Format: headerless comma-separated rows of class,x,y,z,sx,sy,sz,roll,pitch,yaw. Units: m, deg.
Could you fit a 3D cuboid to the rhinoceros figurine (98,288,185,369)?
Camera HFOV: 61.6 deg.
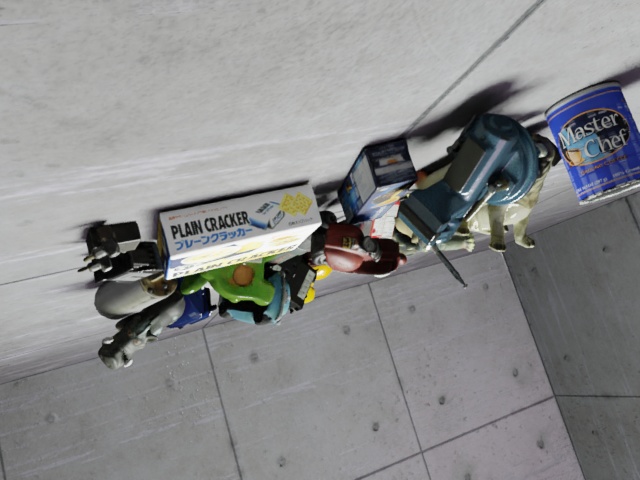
rhinoceros figurine,-0.329,0.166,1.007,0.112,0.073,0.190,-19,-161,47

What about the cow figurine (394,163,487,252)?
cow figurine,0.204,-0.060,0.890,0.085,0.127,0.195,-4,162,-44

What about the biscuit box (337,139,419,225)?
biscuit box,0.077,-0.076,0.778,0.063,0.059,0.202,-15,171,-11

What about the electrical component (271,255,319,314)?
electrical component,-0.081,0.075,1.150,0.058,0.134,0.115,-33,-155,49

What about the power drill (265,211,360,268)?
power drill,-0.002,-0.003,1.003,0.232,0.086,0.207,-23,173,39

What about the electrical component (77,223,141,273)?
electrical component,-0.276,0.011,0.705,0.078,0.045,0.102,-8,167,-36

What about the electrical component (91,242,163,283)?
electrical component,-0.285,0.036,0.831,0.075,0.047,0.119,-19,169,15

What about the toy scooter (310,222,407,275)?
toy scooter,0.067,0.020,0.862,0.135,0.075,0.183,4,170,16

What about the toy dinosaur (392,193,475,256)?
toy dinosaur,0.190,-0.019,1.165,0.192,0.131,0.405,0,169,-21

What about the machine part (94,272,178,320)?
machine part,-0.329,0.087,0.956,0.243,0.079,0.079,-26,167,40

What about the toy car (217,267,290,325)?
toy car,-0.116,0.113,1.041,0.162,0.109,0.103,-5,165,32

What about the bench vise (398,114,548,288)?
bench vise,0.225,-0.078,0.728,0.240,0.129,0.223,-22,138,-36

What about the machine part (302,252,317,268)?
machine part,0.032,0.016,1.241,0.179,0.056,0.179,-15,170,-3

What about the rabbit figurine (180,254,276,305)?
rabbit figurine,-0.168,0.055,0.946,0.159,0.121,0.170,-6,-176,-23

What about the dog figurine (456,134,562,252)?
dog figurine,0.306,-0.096,0.911,0.121,0.190,0.173,-11,-153,-41

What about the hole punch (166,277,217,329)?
hole punch,-0.293,0.120,1.116,0.142,0.116,0.092,-22,161,26

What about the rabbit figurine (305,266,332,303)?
rabbit figurine,-0.035,0.099,1.441,0.173,0.122,0.162,-33,171,-26
